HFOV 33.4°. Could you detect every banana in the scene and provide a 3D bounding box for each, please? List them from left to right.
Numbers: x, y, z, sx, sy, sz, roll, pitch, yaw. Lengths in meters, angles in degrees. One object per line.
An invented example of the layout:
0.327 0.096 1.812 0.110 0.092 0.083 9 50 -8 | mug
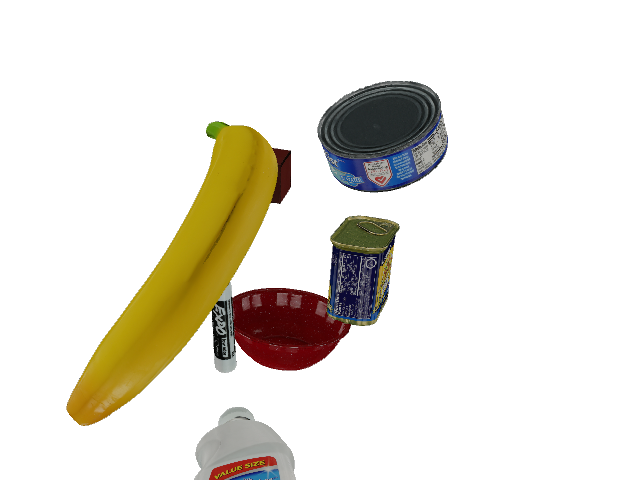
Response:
-0.065 0.007 0.547 0.037 0.197 0.070 38 -35 -21 | banana

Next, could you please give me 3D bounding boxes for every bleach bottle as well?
-0.062 0.209 0.771 0.102 0.068 0.251 -5 29 -5 | bleach bottle

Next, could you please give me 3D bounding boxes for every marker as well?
-0.082 0.060 0.892 0.020 0.121 0.020 0 36 0 | marker

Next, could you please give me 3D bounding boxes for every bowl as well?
-0.044 0.118 1.346 0.162 0.055 0.162 5 23 -2 | bowl

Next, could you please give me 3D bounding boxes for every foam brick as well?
-0.079 -0.083 1.318 0.078 0.053 0.051 8 29 13 | foam brick

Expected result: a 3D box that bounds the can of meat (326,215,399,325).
0.042 0.030 1.082 0.057 0.084 0.102 9 19 12 | can of meat

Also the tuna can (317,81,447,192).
0.043 -0.071 0.731 0.086 0.033 0.086 -12 39 10 | tuna can
